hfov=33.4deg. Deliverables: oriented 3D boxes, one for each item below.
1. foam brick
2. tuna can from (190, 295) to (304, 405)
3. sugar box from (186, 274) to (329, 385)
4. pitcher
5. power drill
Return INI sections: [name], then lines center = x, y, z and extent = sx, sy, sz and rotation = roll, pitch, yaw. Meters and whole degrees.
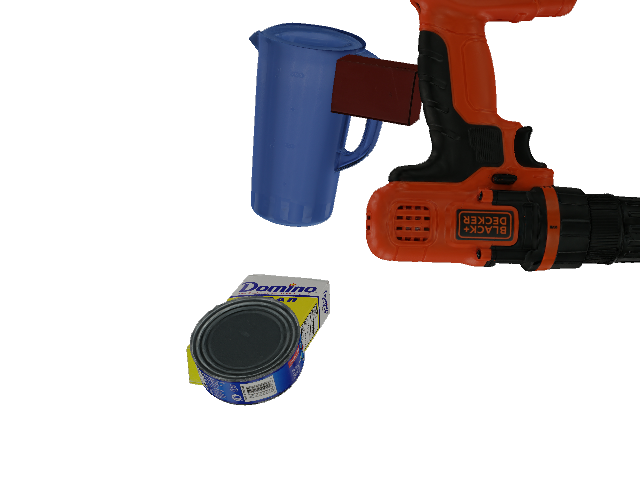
[foam brick]
center = 0.054, -0.141, 0.997
extent = 0.078, 0.051, 0.053
rotation = 12, 18, 14
[tuna can]
center = -0.055, 0.085, 0.824
extent = 0.086, 0.034, 0.086
rotation = -6, 43, 5
[sugar box]
center = -0.057, 0.087, 1.059
extent = 0.093, 0.048, 0.176
rotation = 4, 25, 15
[pitcher]
center = -0.014, -0.142, 1.341
extent = 0.144, 0.243, 0.149
rotation = -3, 26, -23
[power drill]
center = 0.121, -0.075, 0.642
extent = 0.184, 0.187, 0.057
rotation = 1, -1, -6
